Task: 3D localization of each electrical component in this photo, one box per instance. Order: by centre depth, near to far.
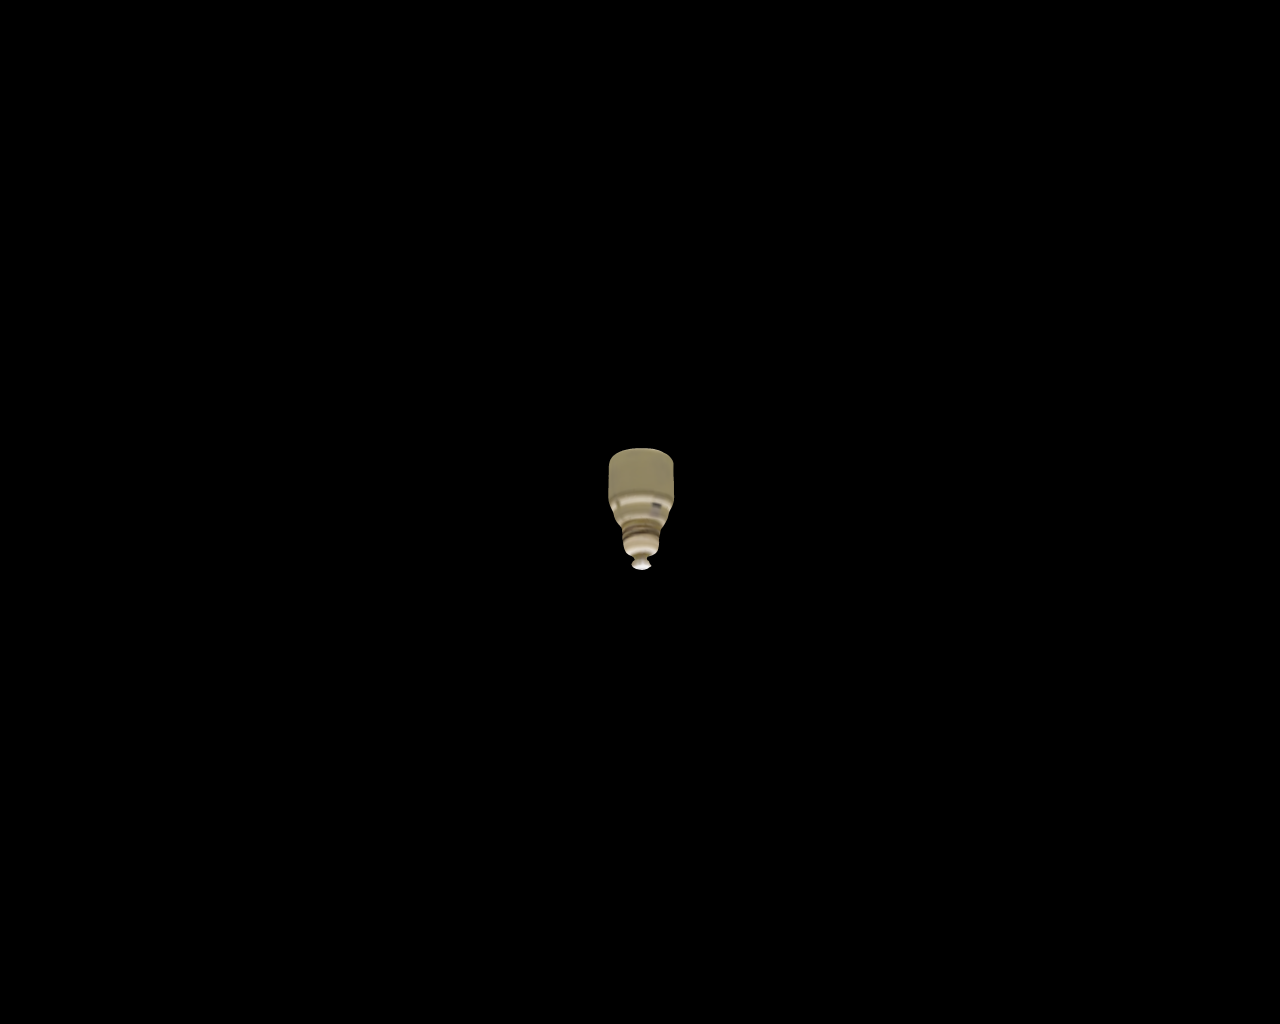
[{"bbox_3d":[0.001,-0.003,0.650,0.040,0.078,0.040,0,-20,0],"label":"electrical component"}]
